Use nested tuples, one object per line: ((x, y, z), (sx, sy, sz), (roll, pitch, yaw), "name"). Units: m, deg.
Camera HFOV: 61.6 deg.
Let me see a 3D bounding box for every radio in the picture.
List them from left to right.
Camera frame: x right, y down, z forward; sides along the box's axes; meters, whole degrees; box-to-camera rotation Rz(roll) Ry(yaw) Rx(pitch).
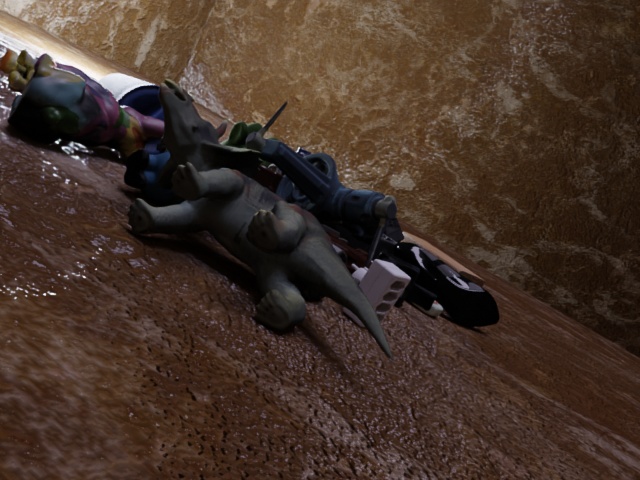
((0.062, -0.015, 1.154), (0.131, 0.073, 0.230), (19, 15, -45), "radio")

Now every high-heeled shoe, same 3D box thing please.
((0.249, 0.088, 1.074), (0.248, 0.086, 0.145), (35, 8, -31), "high-heeled shoe")

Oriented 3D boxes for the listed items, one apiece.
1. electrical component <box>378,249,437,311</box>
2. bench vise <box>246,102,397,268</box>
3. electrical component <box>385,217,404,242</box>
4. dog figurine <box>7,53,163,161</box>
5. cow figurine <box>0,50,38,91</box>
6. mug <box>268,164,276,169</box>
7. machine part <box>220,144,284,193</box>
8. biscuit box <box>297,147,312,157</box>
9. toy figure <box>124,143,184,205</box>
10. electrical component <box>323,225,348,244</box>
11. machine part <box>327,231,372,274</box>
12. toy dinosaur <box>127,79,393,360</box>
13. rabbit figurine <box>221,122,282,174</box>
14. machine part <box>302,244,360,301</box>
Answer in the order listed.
((0.142, 0.074, 0.922), (0.119, 0.074, 0.048), (26, 10, 8), "electrical component")
((-0.006, -0.077, 0.787), (0.240, 0.129, 0.224), (38, -6, -39), "bench vise")
((0.131, -0.025, 1.238), (0.115, 0.058, 0.134), (-10, -77, 64), "electrical component")
((-0.326, -0.174, 0.797), (0.219, 0.108, 0.192), (25, 9, -34), "dog figurine")
((-0.513, -0.294, 0.987), (0.168, 0.068, 0.098), (37, 8, 29), "cow figurine")
((-0.096, -0.110, 1.135), (0.107, 0.109, 0.081), (22, 43, 28), "mug")
((-0.133, -0.101, 0.959), (0.201, 0.087, 0.201), (29, 3, 27), "machine part")
((-0.053, -0.132, 1.213), (0.063, 0.059, 0.202), (28, -21, -6), "biscuit box")
((-0.194, -0.084, 0.772), (0.180, 0.082, 0.089), (14, 19, -49), "toy figure")
((-0.001, -0.002, 1.016), (0.102, 0.045, 0.078), (29, -19, -17), "electrical component")
((0.018, 0.034, 0.836), (0.179, 0.056, 0.179), (27, 11, -6), "machine part")
((-0.065, -0.015, 0.617), (0.405, 0.131, 0.192), (40, 26, 12), "toy dinosaur")
((-0.182, -0.201, 1.279), (0.170, 0.159, 0.121), (16, 15, 21), "rabbit figurine")
((-0.050, 0.006, 0.722), (0.243, 0.079, 0.079), (35, 11, 26), "machine part")
